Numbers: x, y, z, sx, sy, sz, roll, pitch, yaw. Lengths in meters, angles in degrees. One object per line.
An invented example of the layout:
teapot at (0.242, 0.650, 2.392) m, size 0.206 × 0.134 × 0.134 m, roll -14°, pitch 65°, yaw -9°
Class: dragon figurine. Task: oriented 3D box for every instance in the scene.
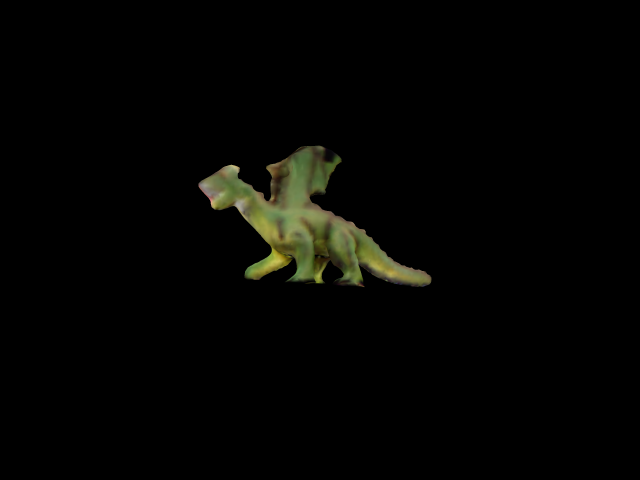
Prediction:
dragon figurine at (0.003, -0.043, 0.850) m, size 0.410 × 0.245 × 0.121 m, roll 4°, pitch -10°, yaw -24°
